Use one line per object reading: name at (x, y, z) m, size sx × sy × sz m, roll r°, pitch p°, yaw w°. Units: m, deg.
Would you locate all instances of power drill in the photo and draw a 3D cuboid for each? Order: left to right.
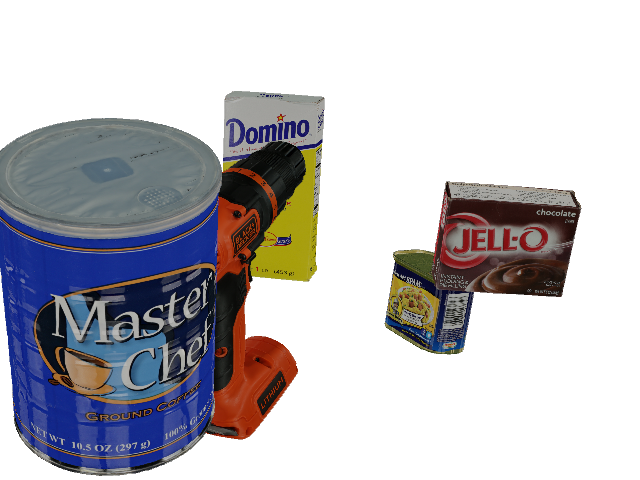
power drill at (-0.059, 0.036, 0.790) m, size 0.057 × 0.188 × 0.184 m, roll 11°, pitch 34°, yaw 26°

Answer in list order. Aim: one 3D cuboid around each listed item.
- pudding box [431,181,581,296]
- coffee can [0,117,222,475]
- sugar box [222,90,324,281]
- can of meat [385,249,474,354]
pudding box at (0.157, -0.001, 0.909) m, size 0.113 × 0.090 × 0.039 m, roll 3°, pitch 32°, yaw -3°
coffee can at (-0.100, 0.026, 0.513) m, size 0.103 × 0.140 × 0.103 m, roll 3°, pitch 32°, yaw -2°
sugar box at (-0.048, -0.053, 1.033) m, size 0.093 × 0.176 × 0.048 m, roll 4°, pitch 17°, yaw 9°
can of meat at (0.117, 0.066, 1.141) m, size 0.057 × 0.084 × 0.102 m, roll -4°, pitch 20°, yaw -34°
